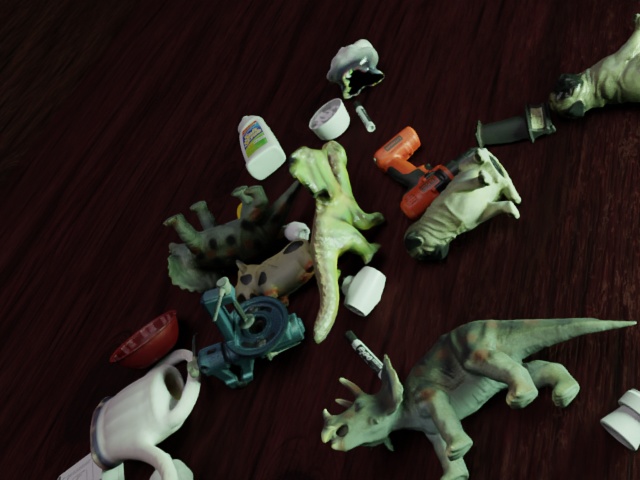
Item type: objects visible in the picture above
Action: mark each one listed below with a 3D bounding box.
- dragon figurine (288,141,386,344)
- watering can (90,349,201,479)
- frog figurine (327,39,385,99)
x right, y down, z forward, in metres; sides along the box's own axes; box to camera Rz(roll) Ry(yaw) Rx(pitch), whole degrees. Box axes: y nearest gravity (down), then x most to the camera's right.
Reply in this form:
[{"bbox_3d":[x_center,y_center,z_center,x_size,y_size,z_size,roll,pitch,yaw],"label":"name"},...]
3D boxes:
[{"bbox_3d":[0.003,-0.045,0.902,0.121,0.239,0.420,-21,26,27],"label":"dragon figurine"},{"bbox_3d":[-0.314,0.334,0.921,0.223,0.102,0.354,-32,25,8],"label":"watering can"},{"bbox_3d":[0.075,-0.453,1.305,0.135,0.122,0.163,-41,51,30],"label":"frog figurine"}]
